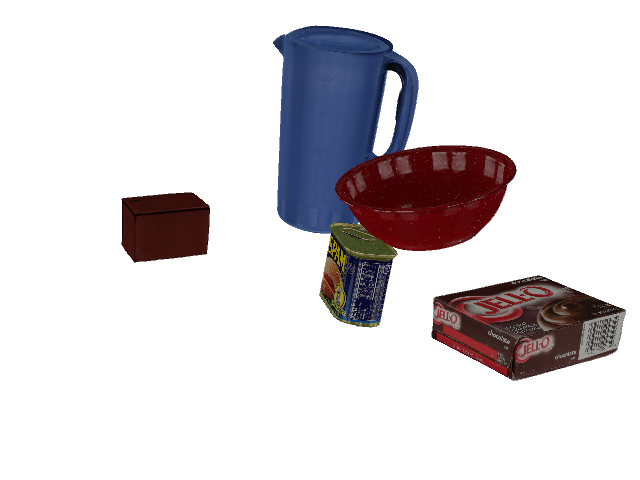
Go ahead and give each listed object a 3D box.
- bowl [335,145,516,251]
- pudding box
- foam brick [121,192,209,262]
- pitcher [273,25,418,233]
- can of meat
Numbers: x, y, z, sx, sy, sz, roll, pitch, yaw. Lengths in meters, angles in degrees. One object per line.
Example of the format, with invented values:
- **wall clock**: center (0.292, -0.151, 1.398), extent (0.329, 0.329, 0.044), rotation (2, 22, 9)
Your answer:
- **bowl**: center (0.097, -0.034, 0.957), extent (0.162, 0.055, 0.162), rotation (-9, 22, 3)
- **pudding box**: center (0.152, 0.062, 0.788), extent (0.113, 0.039, 0.090), rotation (-7, 20, -34)
- **foam brick**: center (-0.156, -0.015, 1.068), extent (0.078, 0.051, 0.053), rotation (-6, 22, -23)
- **pitcher**: center (0.019, -0.134, 1.315), extent (0.144, 0.243, 0.149), rotation (-4, 25, -23)
- **can of meat**: center (0.038, 0.036, 1.155), extent (0.057, 0.084, 0.102), rotation (5, 18, -16)
